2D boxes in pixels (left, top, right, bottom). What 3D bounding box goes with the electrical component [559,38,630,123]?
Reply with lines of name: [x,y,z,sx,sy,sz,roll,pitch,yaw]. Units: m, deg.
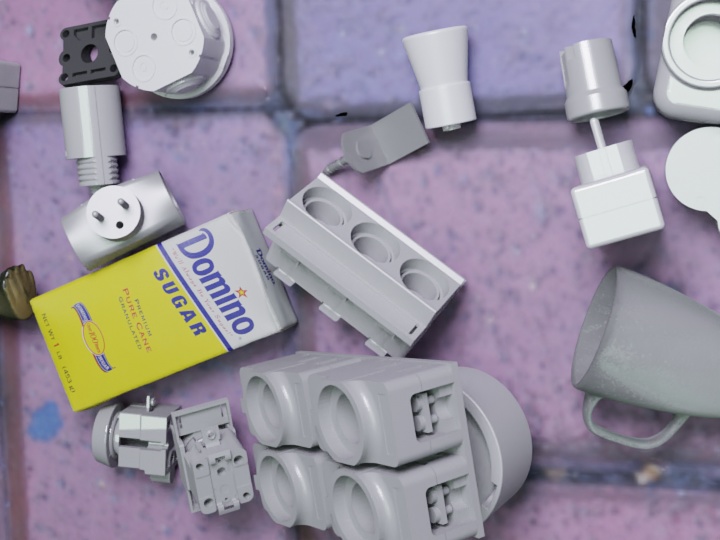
electrical component: [0.149,-0.122,0.692,0.040,0.040,0.046,-11,88,16]

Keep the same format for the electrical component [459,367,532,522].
electrical component: [0.064,0.117,0.724,0.108,0.060,0.108,8,103,37]

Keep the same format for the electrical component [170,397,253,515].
electrical component: [-0.105,0.138,0.765,0.042,0.064,0.081,-14,111,-17]

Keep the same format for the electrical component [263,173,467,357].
electrical component: [0.000,0.000,0.728,0.121,0.079,0.063,37,133,8]

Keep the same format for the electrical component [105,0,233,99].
electrical component: [-0.134,-0.161,0.756,0.080,0.051,0.080,2,97,15]

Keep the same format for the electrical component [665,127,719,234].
electrical component: [0.246,-0.032,0.657,0.138,0.074,0.052,43,105,7]

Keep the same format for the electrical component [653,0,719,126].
electrical component: [0.214,-0.139,0.661,0.054,0.059,0.095,11,99,13]

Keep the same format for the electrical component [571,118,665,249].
electrical component: [0.157,-0.059,0.673,0.047,0.083,0.075,-16,92,16]

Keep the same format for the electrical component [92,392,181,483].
electrical component: [-0.166,0.124,0.800,0.055,0.048,0.066,4,97,7]

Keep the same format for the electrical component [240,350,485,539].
electrical component: [-0.010,0.113,0.692,0.186,0.060,0.105,-3,97,57]

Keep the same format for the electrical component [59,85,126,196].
electrical component: [-0.193,-0.092,0.784,0.043,0.043,0.081,-3,96,15]

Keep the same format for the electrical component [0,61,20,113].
electrical component: [-0.302,-0.160,0.803,0.083,0.047,0.075,9,98,13]

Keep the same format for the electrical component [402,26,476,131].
electrical component: [0.056,-0.126,0.716,0.044,0.044,0.065,-9,99,16]

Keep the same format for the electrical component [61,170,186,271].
electrical component: [-0.169,-0.037,0.754,0.077,0.079,0.043,-27,85,-4]
